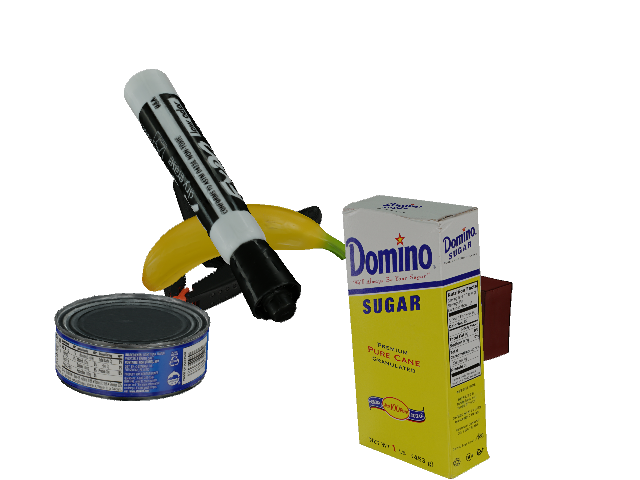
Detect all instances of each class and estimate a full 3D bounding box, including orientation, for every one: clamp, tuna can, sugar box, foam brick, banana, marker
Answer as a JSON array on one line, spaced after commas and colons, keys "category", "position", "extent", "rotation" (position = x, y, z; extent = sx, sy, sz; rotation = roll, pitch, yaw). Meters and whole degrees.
[{"category": "clamp", "position": [-0.111, 0.002, 1.069], "extent": [0.165, 0.036, 0.209], "rotation": [19, 39, 15]}, {"category": "tuna can", "position": [-0.105, 0.059, 0.598], "extent": [0.086, 0.034, 0.086], "rotation": [4, 15, -1]}, {"category": "sugar box", "position": [0.063, 0.062, 0.719], "extent": [0.048, 0.176, 0.094], "rotation": [-18, 18, -38]}, {"category": "foam brick", "position": [0.163, 0.080, 1.107], "extent": [0.053, 0.078, 0.051], "rotation": [12, 17, 41]}, {"category": "banana", "position": [-0.077, 0.005, 0.856], "extent": [0.198, 0.069, 0.037], "rotation": [-9, 32, 30]}, {"category": "marker", "position": [-0.040, -0.018, 0.388], "extent": [0.020, 0.121, 0.020], "rotation": [-23, -33, -17]}]
